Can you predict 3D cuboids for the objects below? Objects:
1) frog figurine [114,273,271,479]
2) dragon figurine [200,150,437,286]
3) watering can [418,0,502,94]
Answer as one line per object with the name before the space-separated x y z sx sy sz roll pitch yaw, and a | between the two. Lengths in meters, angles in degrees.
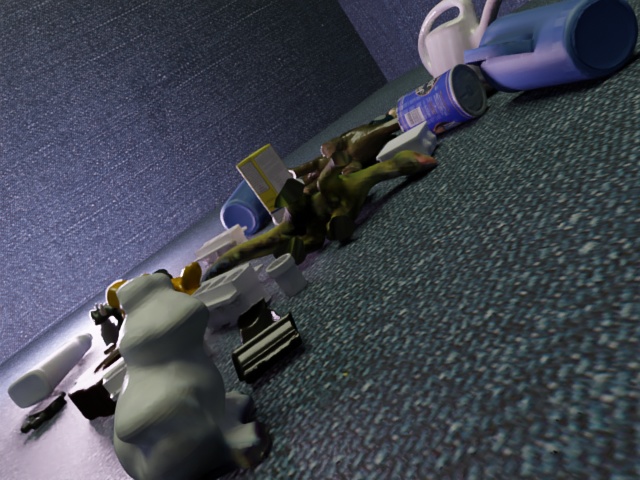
frog figurine | -0.126 0.113 0.414 0.122 0.158 0.139 -34 12 7
dragon figurine | 0.003 -0.044 0.866 0.407 0.122 0.244 -28 -3 20
watering can | 0.307 -0.400 1.063 0.104 0.223 0.348 -19 8 -17
